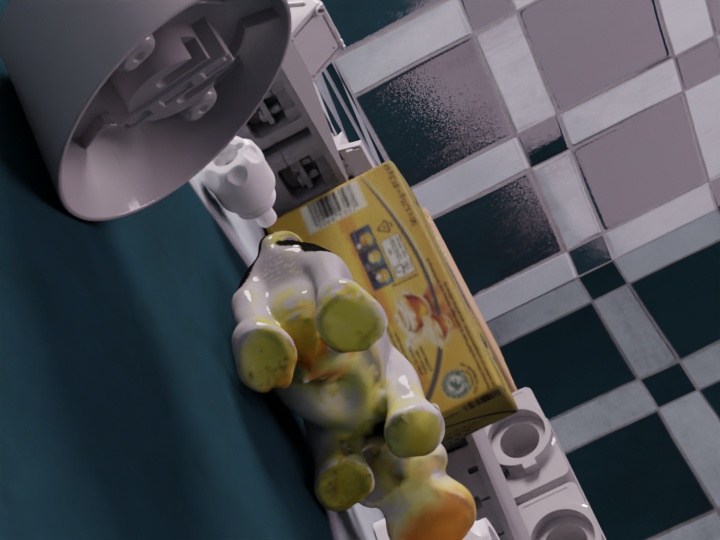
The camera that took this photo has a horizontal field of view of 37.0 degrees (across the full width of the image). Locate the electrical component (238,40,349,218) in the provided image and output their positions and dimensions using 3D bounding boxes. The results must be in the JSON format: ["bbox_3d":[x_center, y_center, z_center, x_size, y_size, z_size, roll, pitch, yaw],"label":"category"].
[{"bbox_3d":[-0.071,-0.128,0.748,0.105,0.060,0.186,59,7,-37],"label":"electrical component"}]

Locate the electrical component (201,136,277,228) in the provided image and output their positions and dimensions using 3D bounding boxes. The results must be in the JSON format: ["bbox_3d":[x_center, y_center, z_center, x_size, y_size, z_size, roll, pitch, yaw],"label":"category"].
[{"bbox_3d":[-0.063,-0.045,0.597,0.061,0.035,0.035,60,6,-52],"label":"electrical component"}]

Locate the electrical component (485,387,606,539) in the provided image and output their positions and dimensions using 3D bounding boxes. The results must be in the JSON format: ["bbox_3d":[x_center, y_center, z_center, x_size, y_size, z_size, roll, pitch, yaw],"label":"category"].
[{"bbox_3d":[0.115,0.184,0.792,0.060,0.105,0.186,58,8,-40],"label":"electrical component"}]

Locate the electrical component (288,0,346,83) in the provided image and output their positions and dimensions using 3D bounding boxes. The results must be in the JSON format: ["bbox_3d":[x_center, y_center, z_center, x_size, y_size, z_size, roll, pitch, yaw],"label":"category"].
[{"bbox_3d":[-0.071,-0.183,0.901,0.061,0.096,0.061,34,-10,31],"label":"electrical component"}]

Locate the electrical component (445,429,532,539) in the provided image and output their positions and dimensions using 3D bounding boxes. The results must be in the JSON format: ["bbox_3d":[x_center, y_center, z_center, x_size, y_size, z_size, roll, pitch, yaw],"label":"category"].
[{"bbox_3d":[0.065,0.150,0.722,0.105,0.060,0.186,58,8,-42],"label":"electrical component"}]

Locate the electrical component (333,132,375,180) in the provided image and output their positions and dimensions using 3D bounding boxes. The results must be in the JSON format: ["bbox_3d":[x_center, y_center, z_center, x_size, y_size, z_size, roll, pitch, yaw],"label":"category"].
[{"bbox_3d":[-0.029,-0.061,0.791,0.042,0.081,0.063,59,30,-38],"label":"electrical component"}]

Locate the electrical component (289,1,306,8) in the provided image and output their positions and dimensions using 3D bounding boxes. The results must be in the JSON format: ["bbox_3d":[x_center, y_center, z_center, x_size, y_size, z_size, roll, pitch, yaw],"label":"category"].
[{"bbox_3d":[-0.083,-0.215,0.856,0.043,0.079,0.077,82,4,-59],"label":"electrical component"}]

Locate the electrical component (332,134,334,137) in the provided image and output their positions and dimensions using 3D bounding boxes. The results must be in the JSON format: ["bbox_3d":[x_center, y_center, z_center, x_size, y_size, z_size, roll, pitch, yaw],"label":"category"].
[{"bbox_3d":[-0.047,-0.115,0.994,0.081,0.042,0.063,37,30,-75],"label":"electrical component"}]

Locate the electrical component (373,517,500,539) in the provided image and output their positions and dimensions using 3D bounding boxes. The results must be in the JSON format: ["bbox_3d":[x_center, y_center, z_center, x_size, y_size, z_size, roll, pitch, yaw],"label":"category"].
[{"bbox_3d":[0.053,0.167,0.567,0.050,0.056,0.089,55,10,-53],"label":"electrical component"}]

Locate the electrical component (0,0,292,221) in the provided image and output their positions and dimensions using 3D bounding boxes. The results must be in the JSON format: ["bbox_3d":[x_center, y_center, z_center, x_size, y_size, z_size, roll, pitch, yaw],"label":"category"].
[{"bbox_3d":[-0.070,-0.070,0.365,0.064,0.099,0.099,59,5,13],"label":"electrical component"}]
